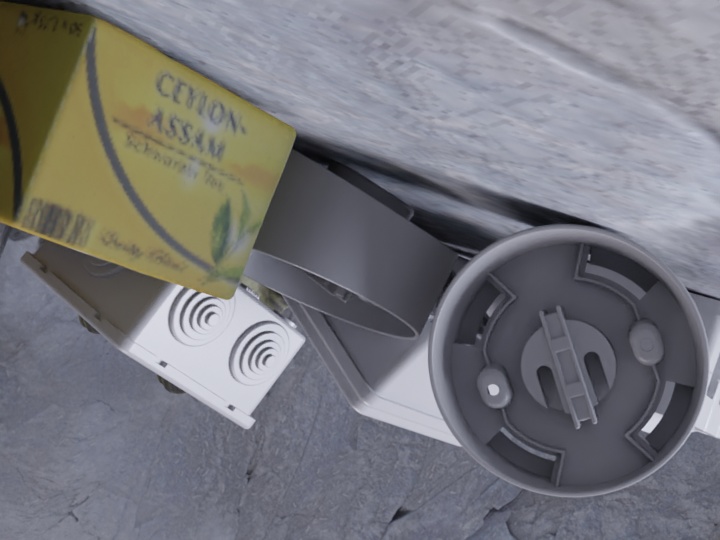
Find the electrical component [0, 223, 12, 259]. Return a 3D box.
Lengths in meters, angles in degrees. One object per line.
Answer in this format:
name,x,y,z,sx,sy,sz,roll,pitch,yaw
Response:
electrical component,-0.249,-0.057,0.666,0.078,0.113,0.057,20,174,-15

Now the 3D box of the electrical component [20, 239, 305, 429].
electrical component,-0.082,0.013,0.459,0.100,0.048,0.100,31,172,41

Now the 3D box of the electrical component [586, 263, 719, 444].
electrical component,0.136,0.045,0.530,0.089,0.061,0.150,18,177,26

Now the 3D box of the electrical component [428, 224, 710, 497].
electrical component,0.078,0.034,0.403,0.099,0.099,0.064,19,-177,14

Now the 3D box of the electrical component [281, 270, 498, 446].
electrical component,0.022,0.026,0.547,0.109,0.056,0.108,27,-158,-50

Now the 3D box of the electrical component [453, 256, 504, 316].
electrical component,0.063,0.012,0.628,0.065,0.044,0.044,23,179,22

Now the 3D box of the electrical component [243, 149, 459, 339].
electrical component,-0.012,-0.008,0.443,0.099,0.064,0.099,32,-178,-1
